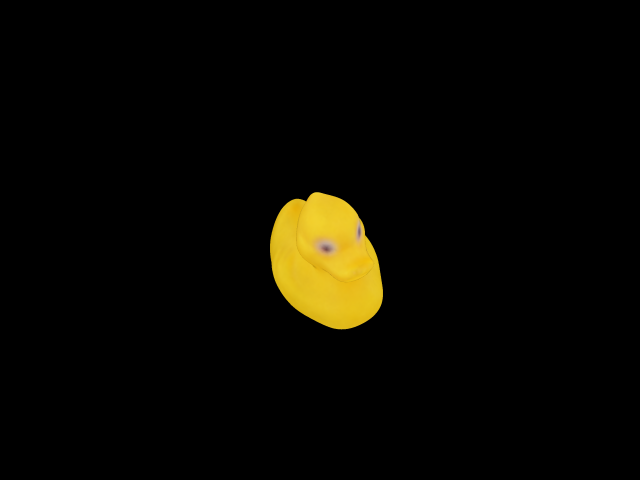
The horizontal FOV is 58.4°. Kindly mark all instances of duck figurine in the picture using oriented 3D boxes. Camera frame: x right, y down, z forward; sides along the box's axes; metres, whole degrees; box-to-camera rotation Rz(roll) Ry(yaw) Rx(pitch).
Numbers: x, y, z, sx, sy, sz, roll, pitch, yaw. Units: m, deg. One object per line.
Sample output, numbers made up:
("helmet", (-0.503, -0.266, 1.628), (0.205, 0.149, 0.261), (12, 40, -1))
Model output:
("duck figurine", (0.004, 0.001, 0.400), (0.078, 0.086, 0.104), (-26, 58, -18))
